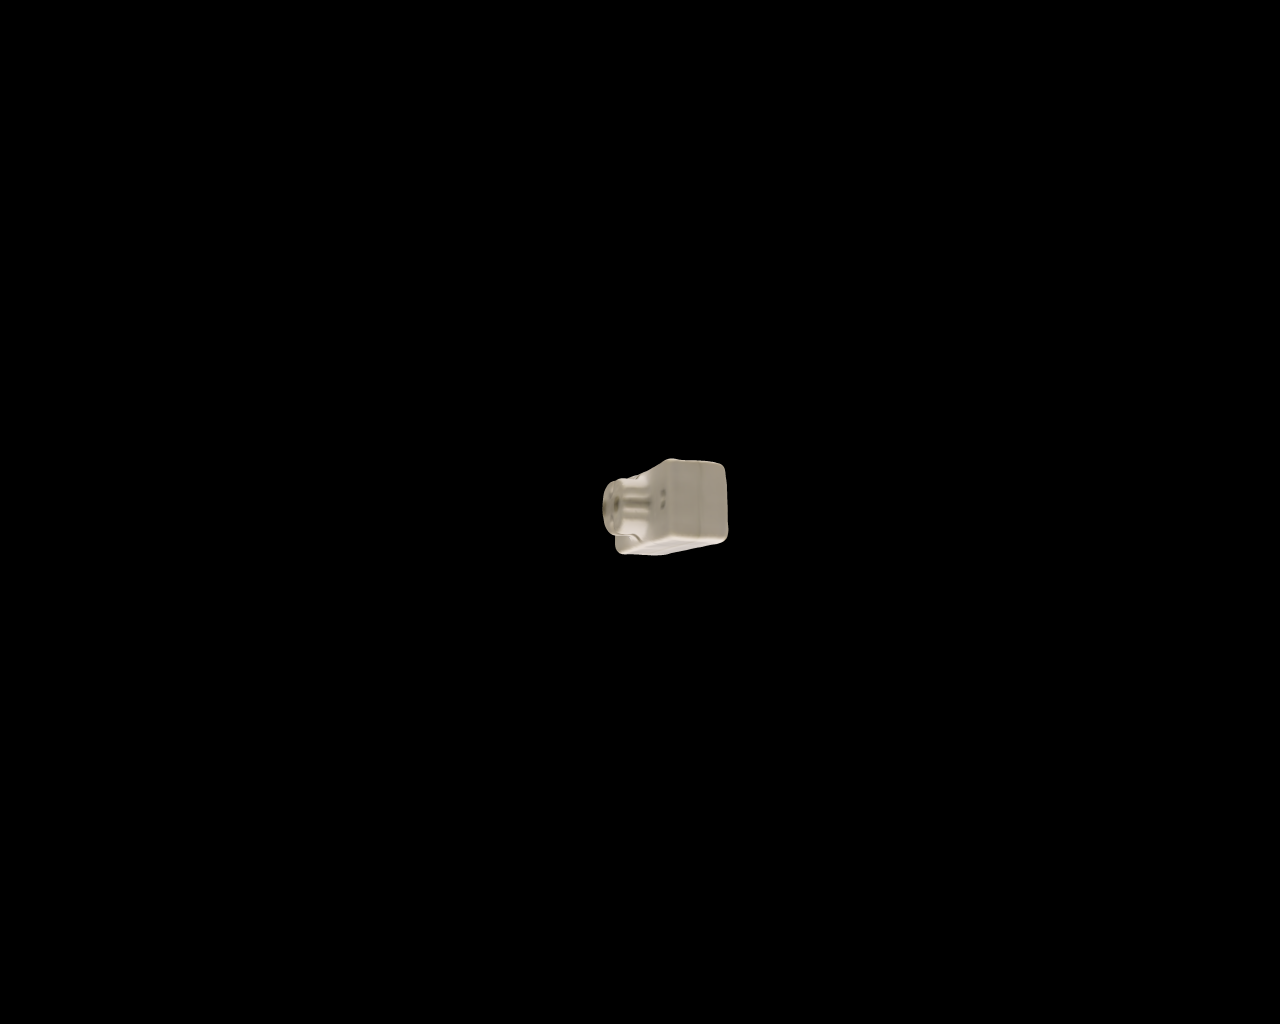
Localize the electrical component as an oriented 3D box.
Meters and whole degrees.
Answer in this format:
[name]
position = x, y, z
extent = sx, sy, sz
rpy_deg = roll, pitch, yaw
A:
[electrical component]
position = 0.001, -0.003, 0.650
extent = 0.076, 0.047, 0.083
rpy_deg = 4, -10, -23
